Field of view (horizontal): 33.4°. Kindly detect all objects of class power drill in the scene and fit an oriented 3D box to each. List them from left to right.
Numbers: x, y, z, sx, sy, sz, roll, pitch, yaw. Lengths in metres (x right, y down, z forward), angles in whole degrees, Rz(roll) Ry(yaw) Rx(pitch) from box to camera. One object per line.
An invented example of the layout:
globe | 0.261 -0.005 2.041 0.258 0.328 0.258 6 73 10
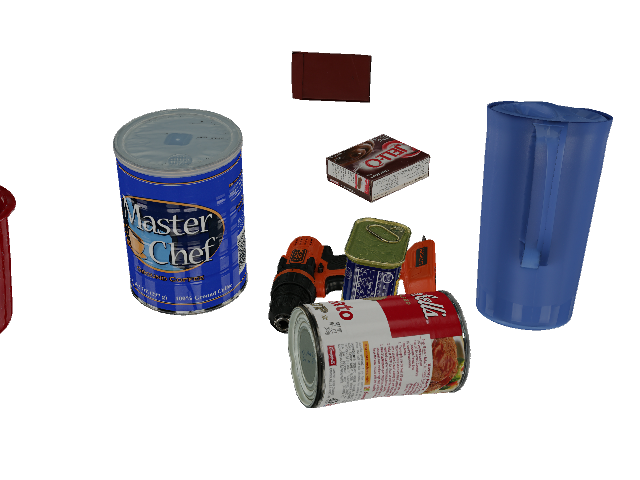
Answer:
power drill | 0.038 0.048 1.222 0.188 0.057 0.184 0 28 8

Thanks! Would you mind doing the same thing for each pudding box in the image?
pudding box | 0.077 -0.098 1.432 0.113 0.039 0.090 -27 39 -33

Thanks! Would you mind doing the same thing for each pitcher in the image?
pitcher | 0.235 -0.027 1.166 0.149 0.243 0.145 -7 19 -34

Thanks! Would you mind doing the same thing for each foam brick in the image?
foam brick | 0.011 -0.177 1.155 0.078 0.051 0.053 0 11 -14

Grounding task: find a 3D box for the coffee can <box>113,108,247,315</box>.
coffee can | -0.113 -0.024 0.885 0.103 0.140 0.103 0 34 0

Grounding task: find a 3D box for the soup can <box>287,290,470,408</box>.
soup can | 0.036 0.070 0.691 0.102 0.068 0.069 -4 1 -17

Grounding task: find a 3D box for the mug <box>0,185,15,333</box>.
mug | -0.236 0.019 0.635 0.093 0.081 0.117 17 28 27

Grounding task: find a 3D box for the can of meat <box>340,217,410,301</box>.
can of meat | 0.051 0.036 1.037 0.057 0.084 0.102 10 24 6
